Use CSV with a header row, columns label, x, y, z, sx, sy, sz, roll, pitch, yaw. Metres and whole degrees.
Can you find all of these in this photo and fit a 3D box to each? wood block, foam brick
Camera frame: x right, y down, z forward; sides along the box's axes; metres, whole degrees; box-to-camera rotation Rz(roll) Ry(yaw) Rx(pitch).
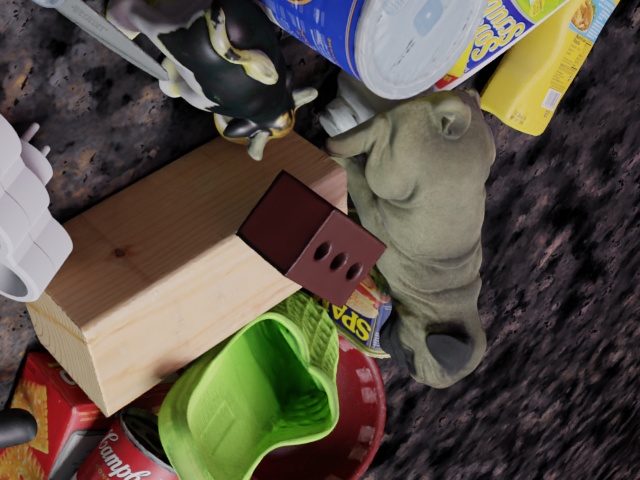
label,x,y,z,sx,sy,sz,roll,pitch,yaw
wood block,-0.087,0.010,0.715,0.205,0.091,0.090,-33,143,-26
foam brick,-0.004,0.001,0.672,0.053,0.051,0.078,-54,146,3

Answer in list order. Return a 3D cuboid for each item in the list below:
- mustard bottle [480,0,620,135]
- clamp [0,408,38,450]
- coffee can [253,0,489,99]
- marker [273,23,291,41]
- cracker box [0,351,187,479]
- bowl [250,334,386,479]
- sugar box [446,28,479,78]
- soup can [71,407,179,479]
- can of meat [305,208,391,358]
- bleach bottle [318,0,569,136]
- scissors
label,x,y,z,sx,sy,sz,roll,pitch,yaw
mustard bottle,0.210,-0.185,0.915,0.096,0.058,0.192,3,120,-59
clamp,-0.274,0.146,0.666,0.171,0.039,0.120,17,114,-46
coffee can,0.015,-0.159,0.621,0.102,0.140,0.103,-32,143,-28
marker,0.010,-0.161,0.729,0.120,0.020,0.020,-28,141,-32
cracker box,-0.168,0.178,0.804,0.163,0.072,0.214,-2,125,-48
bowl,-0.024,0.145,0.922,0.161,0.055,0.162,2,85,-30
sugar box,0.080,-0.204,0.700,0.093,0.048,0.176,10,105,-39
soup can,-0.134,0.171,0.708,0.102,0.069,0.068,-52,148,6
can of meat,0.038,0.034,0.886,0.057,0.102,0.084,-24,137,-38
bleach bottle,0.101,-0.159,0.806,0.250,0.068,0.102,-42,148,-9
scissors,-0.129,-0.138,0.516,0.201,0.016,0.096,19,138,-40
